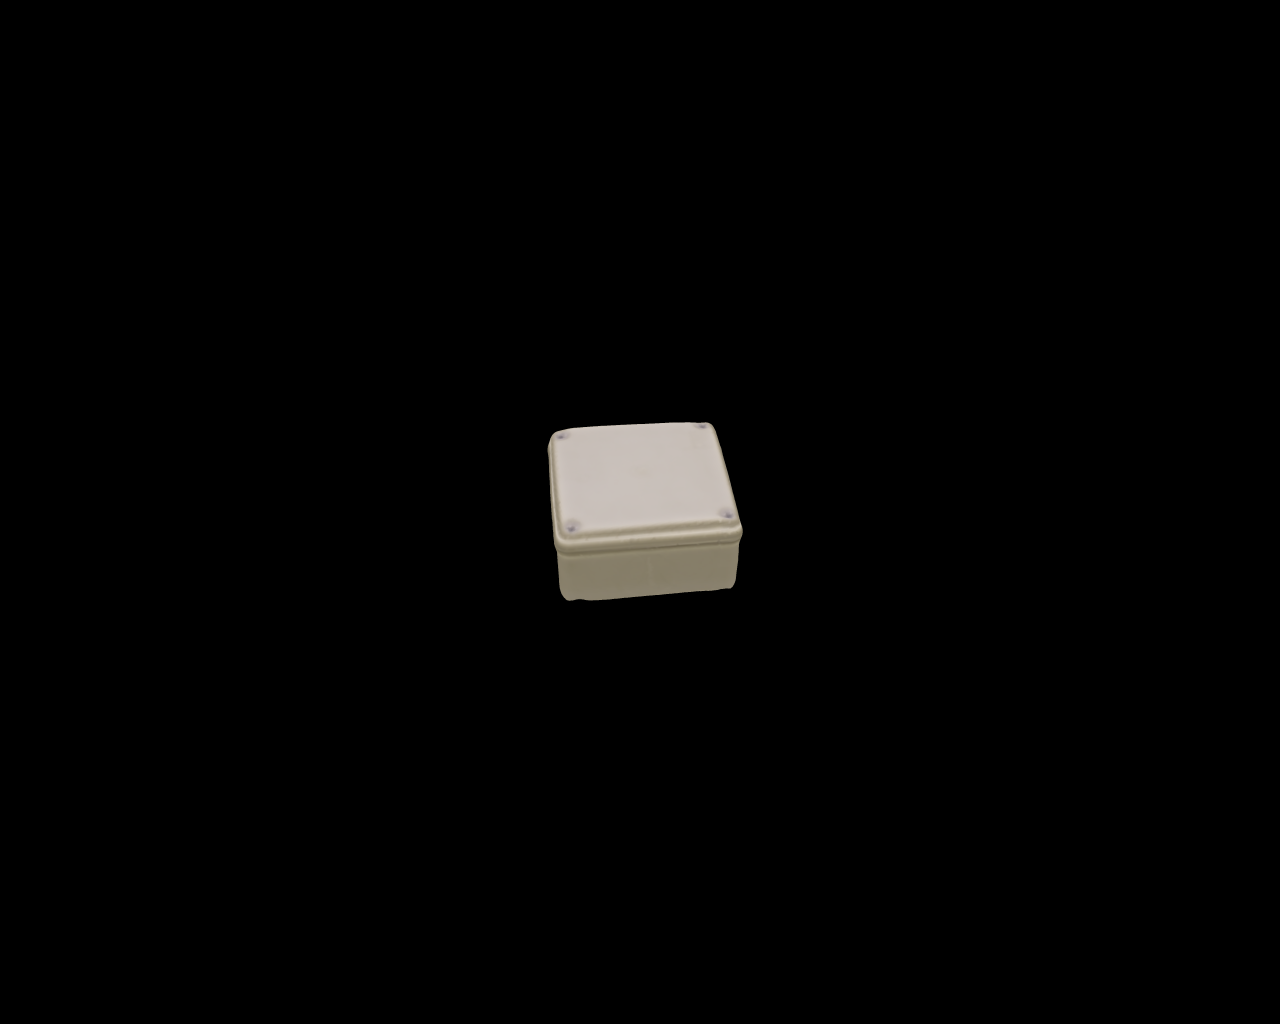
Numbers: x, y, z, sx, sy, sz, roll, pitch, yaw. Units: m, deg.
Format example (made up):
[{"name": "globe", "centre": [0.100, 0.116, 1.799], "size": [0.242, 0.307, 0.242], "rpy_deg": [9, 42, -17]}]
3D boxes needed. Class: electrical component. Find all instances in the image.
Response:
[{"name": "electrical component", "centre": [0.001, -0.003, 0.650], "size": [0.109, 0.056, 0.109], "rpy_deg": [-4, 39, -4]}]
